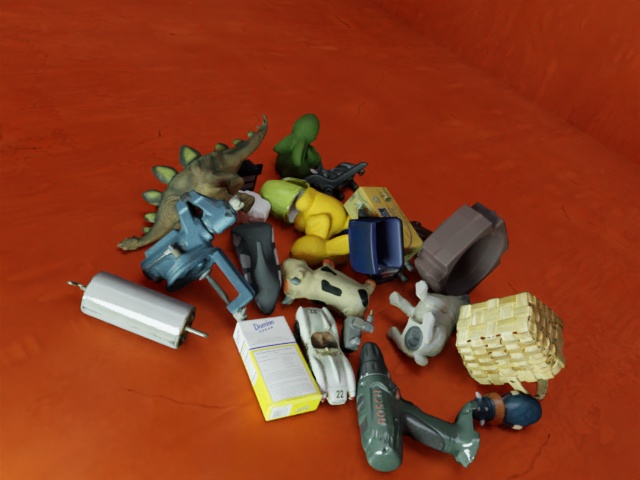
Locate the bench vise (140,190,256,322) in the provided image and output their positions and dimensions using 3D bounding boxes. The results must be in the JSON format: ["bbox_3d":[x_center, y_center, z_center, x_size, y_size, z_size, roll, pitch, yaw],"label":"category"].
[{"bbox_3d":[-0.193,0.036,0.972,0.224,0.129,0.240,-38,83,-14],"label":"bench vise"}]

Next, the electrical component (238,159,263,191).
[{"bbox_3d":[-0.179,-0.152,1.295,0.119,0.074,0.048,-14,48,-43],"label":"electrical component"}]

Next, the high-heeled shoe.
[{"bbox_3d":[-0.126,0.048,1.093,0.086,0.145,0.249,-10,15,-11],"label":"high-heeled shoe"}]

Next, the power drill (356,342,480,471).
[{"bbox_3d":[0.161,0.283,0.908,0.207,0.086,0.232,21,37,-8],"label":"power drill"}]

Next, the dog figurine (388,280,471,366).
[{"bbox_3d":[0.246,0.179,1.084,0.190,0.121,0.172,20,67,-33],"label":"dog figurine"}]

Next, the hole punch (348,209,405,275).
[{"bbox_3d":[0.099,0.010,1.086,0.116,0.142,0.092,0,10,43],"label":"hole punch"}]

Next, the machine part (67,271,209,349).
[{"bbox_3d":[-0.297,0.115,0.887,0.243,0.079,0.079,20,36,0],"label":"machine part"}]

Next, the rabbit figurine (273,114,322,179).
[{"bbox_3d":[-0.061,-0.246,1.392,0.121,0.170,0.159,29,36,10],"label":"rabbit figurine"}]

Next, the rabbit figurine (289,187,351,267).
[{"bbox_3d":[-0.002,-0.004,1.185,0.162,0.121,0.173,29,52,-1],"label":"rabbit figurine"}]

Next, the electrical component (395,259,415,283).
[{"bbox_3d":[0.177,0.050,1.227,0.021,0.063,0.094,-6,43,-33],"label":"electrical component"}]

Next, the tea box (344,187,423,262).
[{"bbox_3d":[0.139,-0.033,1.172,0.098,0.068,0.170,-6,58,-48],"label":"tea box"}]

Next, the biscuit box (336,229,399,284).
[{"bbox_3d":[0.102,0.010,1.242,0.063,0.059,0.203,-9,46,-35],"label":"biscuit box"}]

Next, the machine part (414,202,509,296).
[{"bbox_3d":[0.313,0.029,1.182,0.087,0.201,0.200,43,-4,35],"label":"machine part"}]

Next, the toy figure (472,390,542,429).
[{"bbox_3d":[0.331,0.310,0.979,0.154,0.057,0.064,7,43,-19],"label":"toy figure"}]

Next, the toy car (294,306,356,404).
[{"bbox_3d":[0.006,0.200,0.953,0.073,0.056,0.202,4,39,-23],"label":"toy car"}]

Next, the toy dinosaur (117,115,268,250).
[{"bbox_3d":[-0.240,-0.127,1.142,0.199,0.105,0.471,33,57,26],"label":"toy dinosaur"}]

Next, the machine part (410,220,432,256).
[{"bbox_3d":[0.222,-0.008,1.279,0.179,0.056,0.179,23,13,-6],"label":"machine part"}]

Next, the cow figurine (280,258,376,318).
[{"bbox_3d":[0.005,0.097,1.066,0.195,0.085,0.127,27,30,4],"label":"cow figurine"}]

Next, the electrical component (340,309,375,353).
[{"bbox_3d":[0.068,0.170,0.996,0.045,0.102,0.078,12,63,-9],"label":"electrical component"}]

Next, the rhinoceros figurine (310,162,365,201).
[{"bbox_3d":[0.035,-0.164,1.420,0.112,0.073,0.190,39,39,20],"label":"rhinoceros figurine"}]
